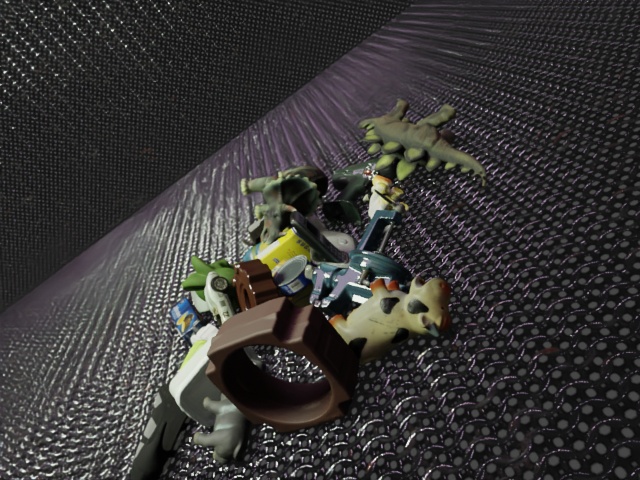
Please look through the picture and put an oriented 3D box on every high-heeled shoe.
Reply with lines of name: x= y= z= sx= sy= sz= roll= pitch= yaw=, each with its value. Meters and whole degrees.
high-heeled shoe: x=-0.307 y=0.380 z=1.056 sx=0.249 sy=0.086 sz=0.145 roll=-111 pitch=41 yaw=-84

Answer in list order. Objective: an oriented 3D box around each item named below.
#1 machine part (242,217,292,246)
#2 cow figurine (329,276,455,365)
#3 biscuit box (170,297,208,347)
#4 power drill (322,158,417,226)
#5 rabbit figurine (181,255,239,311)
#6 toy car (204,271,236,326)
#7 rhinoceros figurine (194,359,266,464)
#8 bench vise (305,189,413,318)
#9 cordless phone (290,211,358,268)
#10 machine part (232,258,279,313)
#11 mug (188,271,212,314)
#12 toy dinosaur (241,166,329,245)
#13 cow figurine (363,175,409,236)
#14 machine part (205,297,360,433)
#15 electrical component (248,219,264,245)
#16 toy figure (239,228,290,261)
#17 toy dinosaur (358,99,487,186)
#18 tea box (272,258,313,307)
machine part: x=-0.110 y=-0.047 z=1.487 sx=0.243 sy=0.079 sz=0.079 roll=-32 pitch=25 yaw=16
cow figurine: x=0.120 y=0.124 z=0.833 sx=0.195 sy=0.085 sz=0.127 roll=-42 pitch=61 yaw=23
biscuit box: x=-0.326 y=0.209 z=1.353 sx=0.059 sy=0.062 sz=0.203 roll=-42 pitch=24 yaw=-11
power drill: x=0.108 y=-0.129 z=1.321 sx=0.232 sy=0.085 sz=0.207 roll=-2 pitch=46 yaw=40
rabbit figurine: x=-0.238 y=0.091 z=1.272 sx=0.170 sy=0.159 sz=0.121 roll=-13 pitch=58 yaw=63
toy car: x=-0.202 y=0.160 z=1.139 sx=0.056 sy=0.202 sz=0.073 roll=-17 pitch=-23 yaw=-23
rhinoceros figurine: x=-0.144 y=0.292 z=0.937 sx=0.112 sy=0.073 sz=0.190 roll=-25 pitch=28 yaw=28
bench vise: x=0.085 y=0.036 z=0.990 sx=0.224 sy=0.128 sz=0.240 roll=8 pitch=68 yaw=49
cordless phone: x=-0.002 y=-0.004 z=1.128 sx=0.089 sy=0.184 sz=0.147 roll=-35 pitch=24 yaw=19
machine part: x=-0.129 y=0.126 z=1.097 sx=0.056 sy=0.179 sz=0.179 roll=-12 pitch=15 yaw=-22
mug: x=-0.287 y=0.136 z=1.393 sx=0.081 sy=0.109 sz=0.107 roll=-18 pitch=74 yaw=29
toy dinosaur: x=-0.048 y=-0.122 z=1.295 sx=0.192 sy=0.131 sz=0.405 roll=-3 pitch=20 yaw=27
cow figurine: x=0.138 y=-0.076 z=1.194 sx=0.167 sy=0.068 sz=0.098 roll=-93 pitch=25 yaw=-60
machine part: x=-0.056 y=0.194 z=0.831 sx=0.201 sy=0.200 sz=0.087 roll=-26 pitch=24 yaw=27
electrical component: x=-0.123 y=-0.028 z=1.409 sx=0.119 sy=0.074 sz=0.048 roll=-34 pitch=64 yaw=-4
toy figure: x=-0.123 y=0.036 z=1.346 sx=0.180 sy=0.082 sz=0.089 roll=-25 pitch=8 yaw=22
toy dinosaur: x=0.229 y=-0.222 z=1.248 sx=0.198 sy=0.104 sz=0.472 roll=-41 pitch=37 yaw=-18
tea box: x=-0.059 y=0.108 z=1.149 sx=0.098 sy=0.068 sz=0.170 roll=-43 pitch=26 yaw=-10
